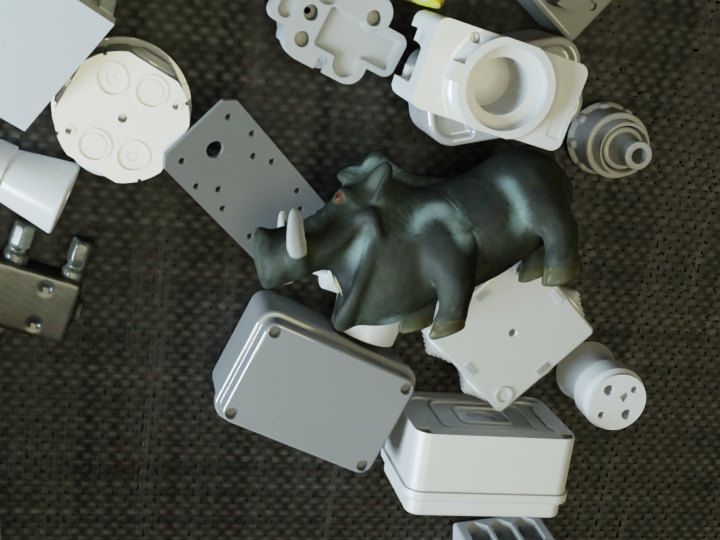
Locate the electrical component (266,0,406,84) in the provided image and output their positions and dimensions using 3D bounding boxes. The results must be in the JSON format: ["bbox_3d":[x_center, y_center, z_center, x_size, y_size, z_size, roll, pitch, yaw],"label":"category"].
[{"bbox_3d":[-0.017,-0.143,0.622,0.078,0.057,0.058,24,101,-19],"label":"electrical component"}]

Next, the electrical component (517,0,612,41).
[{"bbox_3d":[0.120,-0.173,0.631,0.066,0.076,0.047,42,96,-21],"label":"electrical component"}]

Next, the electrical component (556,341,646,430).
[{"bbox_3d":[0.165,0.079,0.737,0.045,0.055,0.045,-4,109,-11],"label":"electrical component"}]

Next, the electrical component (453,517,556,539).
[{"bbox_3d":[0.104,0.223,0.776,0.066,0.047,0.076,-5,109,-11],"label":"electrical component"}]

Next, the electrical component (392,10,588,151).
[{"bbox_3d":[0.071,-0.103,0.589,0.089,0.055,0.050,15,104,-17],"label":"electrical component"}]

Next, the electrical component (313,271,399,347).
[{"bbox_3d":[0.000,0.000,0.678,0.079,0.043,0.077,19,102,-22],"label":"electrical component"}]

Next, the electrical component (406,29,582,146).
[{"bbox_3d":[0.078,-0.112,0.652,0.095,0.059,0.053,-11,110,-9],"label":"electrical component"}]

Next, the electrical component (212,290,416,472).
[{"bbox_3d":[-0.030,0.072,0.691,0.113,0.057,0.078,25,101,-19],"label":"electrical component"}]

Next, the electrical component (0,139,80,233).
[{"bbox_3d":[-0.201,-0.054,0.620,0.065,0.044,0.044,24,102,-14],"label":"electrical component"}]

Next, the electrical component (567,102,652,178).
[{"bbox_3d":[0.163,-0.079,0.680,0.048,0.062,0.048,-4,109,-11],"label":"electrical component"}]

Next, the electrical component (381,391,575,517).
[{"bbox_3d":[0.077,0.123,0.721,0.113,0.078,0.057,4,104,-14],"label":"electrical component"}]

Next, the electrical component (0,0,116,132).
[{"bbox_3d":[-0.211,-0.155,0.551,0.150,0.061,0.089,31,124,-31],"label":"electrical component"}]

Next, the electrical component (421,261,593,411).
[{"bbox_3d":[0.092,0.032,0.706,0.100,0.048,0.099,-41,115,3],"label":"electrical component"}]

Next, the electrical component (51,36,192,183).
[{"bbox_3d":[-0.136,-0.091,0.616,0.080,0.051,0.080,-4,109,-11],"label":"electrical component"}]
